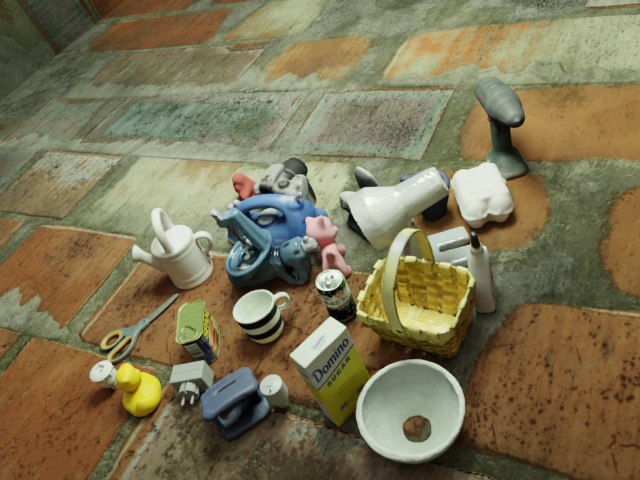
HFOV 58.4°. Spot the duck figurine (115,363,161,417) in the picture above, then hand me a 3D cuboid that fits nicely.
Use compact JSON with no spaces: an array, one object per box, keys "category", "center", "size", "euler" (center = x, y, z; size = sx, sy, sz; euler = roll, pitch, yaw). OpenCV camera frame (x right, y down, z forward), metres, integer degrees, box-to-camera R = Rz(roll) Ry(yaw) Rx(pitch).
[{"category":"duck figurine","center":[-0.354,0.279,1.091],"size":[0.077,0.086,0.104],"euler":[-33,42,-10]}]

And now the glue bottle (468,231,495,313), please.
[{"category":"glue bottle","center":[0.274,0.047,0.984],"size":[0.037,0.173,0.078],"euler":[-4,45,20]}]

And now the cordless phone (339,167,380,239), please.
[{"category":"cordless phone","center":[0.095,-0.095,1.201],"size":[0.094,0.185,0.147],"euler":[-39,44,-17]}]

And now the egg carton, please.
[{"category":"egg carton","center":[0.334,-0.094,1.181],"size":[0.107,0.070,0.150],"euler":[-16,42,9]}]

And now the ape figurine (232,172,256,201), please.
[{"category":"ape figurine","center":[-0.192,-0.132,1.437],"size":[0.076,0.092,0.077],"euler":[-17,42,7]}]

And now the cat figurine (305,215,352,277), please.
[{"category":"cat figurine","center":[0.011,0.004,1.187],"size":[0.067,0.118,0.127],"euler":[-21,42,3]}]

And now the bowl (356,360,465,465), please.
[{"category":"bowl","center":[0.144,0.274,0.882],"size":[0.167,0.075,0.167],"euler":[-12,43,12]}]

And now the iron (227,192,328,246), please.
[{"category":"iron","center":[-0.123,-0.049,1.284],"size":[0.257,0.142,0.119],"euler":[-2,46,23]}]

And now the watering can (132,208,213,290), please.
[{"category":"watering can","center":[-0.329,0.017,1.268],"size":[0.173,0.194,0.100],"euler":[-34,43,-11]}]

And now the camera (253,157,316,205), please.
[{"category":"camera","center":[-0.075,-0.143,1.390],"size":[0.142,0.101,0.137],"euler":[10,51,32]}]

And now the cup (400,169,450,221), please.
[{"category":"cup","center":[0.222,-0.091,1.208],"size":[0.117,0.095,0.092],"euler":[24,60,40]}]

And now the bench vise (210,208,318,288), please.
[{"category":"bench vise","center":[-0.118,0.001,1.171],"size":[0.207,0.220,0.121],"euler":[-22,42,2]}]

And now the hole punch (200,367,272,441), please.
[{"category":"hole punch","center":[-0.157,0.276,1.002],"size":[0.109,0.091,0.100],"euler":[-33,42,-10]}]

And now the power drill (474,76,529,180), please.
[{"category":"power drill","center":[0.384,-0.234,1.198],"size":[0.075,0.209,0.229],"euler":[-17,42,8]}]

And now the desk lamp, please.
[{"category":"desk lamp","center":[0.174,-0.031,1.078],"size":[0.203,0.214,0.117],"euler":[-18,42,6]}]
